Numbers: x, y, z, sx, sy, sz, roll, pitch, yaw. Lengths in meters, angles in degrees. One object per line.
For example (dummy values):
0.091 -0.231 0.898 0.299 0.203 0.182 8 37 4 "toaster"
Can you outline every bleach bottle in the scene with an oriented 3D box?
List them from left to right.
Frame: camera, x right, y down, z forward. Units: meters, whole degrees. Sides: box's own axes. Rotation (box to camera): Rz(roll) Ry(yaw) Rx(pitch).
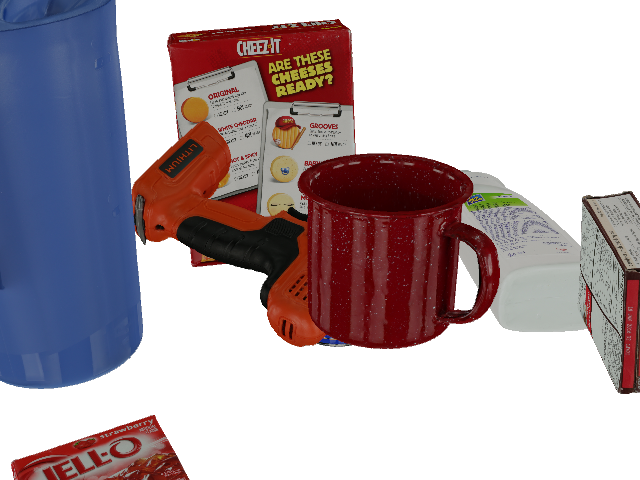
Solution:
0.175 -0.006 0.995 0.102 0.068 0.251 -2 26 -8 "bleach bottle"

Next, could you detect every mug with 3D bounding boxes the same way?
0.044 0.009 0.573 0.117 0.081 0.093 17 28 33 "mug"

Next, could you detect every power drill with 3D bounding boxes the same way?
-0.032 -0.022 0.801 0.188 0.057 0.184 25 49 20 "power drill"

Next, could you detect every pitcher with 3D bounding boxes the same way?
-0.185 -0.029 0.658 0.149 0.243 0.145 -10 26 -13 "pitcher"

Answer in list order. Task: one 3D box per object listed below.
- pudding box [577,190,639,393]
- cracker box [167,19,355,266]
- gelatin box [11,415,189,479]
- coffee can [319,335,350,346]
0.197 0.031 0.688 0.039 0.090 0.113 -4 27 -1 "pudding box"
-0.051 -0.091 1.001 0.164 0.214 0.072 -6 21 -6 "cracker box"
-0.124 0.140 0.605 0.089 0.030 0.073 -15 28 -20 "gelatin box"
0.022 0.060 1.466 0.103 0.140 0.103 3 23 -1 "coffee can"
